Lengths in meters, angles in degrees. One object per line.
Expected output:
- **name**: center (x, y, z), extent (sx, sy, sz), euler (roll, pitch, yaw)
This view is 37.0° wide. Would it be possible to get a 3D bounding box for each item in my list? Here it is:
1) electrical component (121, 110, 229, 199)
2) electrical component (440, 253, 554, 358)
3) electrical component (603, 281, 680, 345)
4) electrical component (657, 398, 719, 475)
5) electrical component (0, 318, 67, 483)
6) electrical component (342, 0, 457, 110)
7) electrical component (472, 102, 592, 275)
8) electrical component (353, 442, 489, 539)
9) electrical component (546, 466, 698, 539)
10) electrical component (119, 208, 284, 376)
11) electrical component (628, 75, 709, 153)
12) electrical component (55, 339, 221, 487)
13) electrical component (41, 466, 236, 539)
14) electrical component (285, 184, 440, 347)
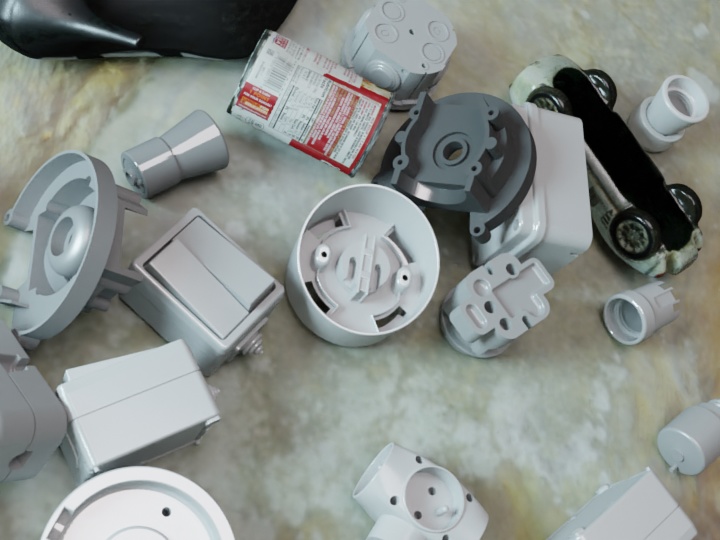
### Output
- **electrical component**: center (-0.127, -0.075, 0.724), extent (0.065, 0.044, 0.044), euler (-30, 80, -25)
- **electrical component**: center (0.091, 0.028, 0.753), extent (0.078, 0.057, 0.058), euler (-30, 80, -30)
- **electrical component**: center (0.214, 0.031, 0.812), extent (0.046, 0.040, 0.040), euler (-20, 75, -34)
- **electrical component**: center (0.252, 0.117, 0.786), extent (0.078, 0.040, 0.040), euler (-31, 81, -30)
- **electrical component**: center (-0.214, 0.070, 0.587), extent (0.095, 0.053, 0.059), euler (47, 20, 25)
- **electrical component**: center (0.030, -0.167, 0.822), extent (0.080, 0.051, 0.080), euler (9, 64, -18)
- **electrical component**: center (0.123, -0.057, 0.793), extent (0.057, 0.078, 0.113), euler (11, 63, -20)
- **electrical component**: center (0.030, 0.162, 0.674), extent (0.077, 0.044, 0.079), euler (37, 59, -2)
- **electrical component**: center (0.175, 0.179, 0.714), extent (0.096, 0.061, 0.061), euler (-32, 81, -30)
- **electrical component**: center (-0.095, 0.017, 0.681), extent (0.096, 0.061, 0.061), euler (43, 59, 1)
- **electrical component**: center (0.255, -0.128, 0.891), extent (0.045, 0.055, 0.045), euler (9, 64, -18)
- **electrical component**: center (-0.130, 0.081, 0.637), extent (0.096, 0.061, 0.061), euler (-21, 76, -28)
- **electrical component**: center (-0.127, 0.169, 0.598), extent (0.108, 0.060, 0.108), euler (9, 64, -18)
- **electrical component**: center (0.000, 0.000, 0.725), extent (0.099, 0.064, 0.099), euler (9, 64, -18)
